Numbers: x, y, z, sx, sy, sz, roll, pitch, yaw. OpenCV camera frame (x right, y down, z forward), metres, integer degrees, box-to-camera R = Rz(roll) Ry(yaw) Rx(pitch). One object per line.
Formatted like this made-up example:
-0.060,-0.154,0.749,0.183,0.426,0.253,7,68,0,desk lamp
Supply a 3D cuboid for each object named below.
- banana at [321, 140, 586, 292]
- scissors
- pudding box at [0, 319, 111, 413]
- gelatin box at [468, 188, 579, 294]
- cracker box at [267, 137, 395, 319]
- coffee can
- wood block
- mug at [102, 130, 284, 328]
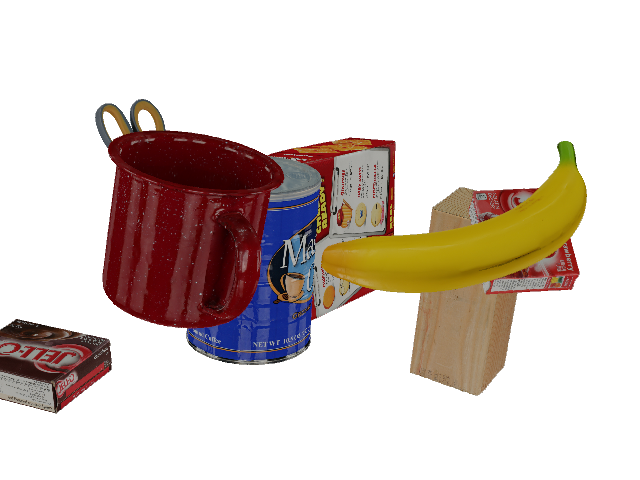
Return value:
0.100,-0.003,0.683,0.197,0.037,0.070,-23,45,-18,banana
-0.180,-0.076,1.209,0.016,0.201,0.096,-20,22,42,scissors
-0.267,0.116,0.997,0.114,0.039,0.089,7,22,22,pudding box
0.165,-0.001,0.874,0.073,0.089,0.030,-3,-34,-4,gelatin box
0.003,-0.017,1.126,0.072,0.164,0.213,7,14,30,cracker box
-0.054,0.013,0.846,0.103,0.140,0.103,3,20,-1,coffee can
0.170,0.057,1.214,0.090,0.206,0.090,17,26,25,wood block
-0.065,-0.001,0.563,0.093,0.081,0.117,-5,27,-36,mug
